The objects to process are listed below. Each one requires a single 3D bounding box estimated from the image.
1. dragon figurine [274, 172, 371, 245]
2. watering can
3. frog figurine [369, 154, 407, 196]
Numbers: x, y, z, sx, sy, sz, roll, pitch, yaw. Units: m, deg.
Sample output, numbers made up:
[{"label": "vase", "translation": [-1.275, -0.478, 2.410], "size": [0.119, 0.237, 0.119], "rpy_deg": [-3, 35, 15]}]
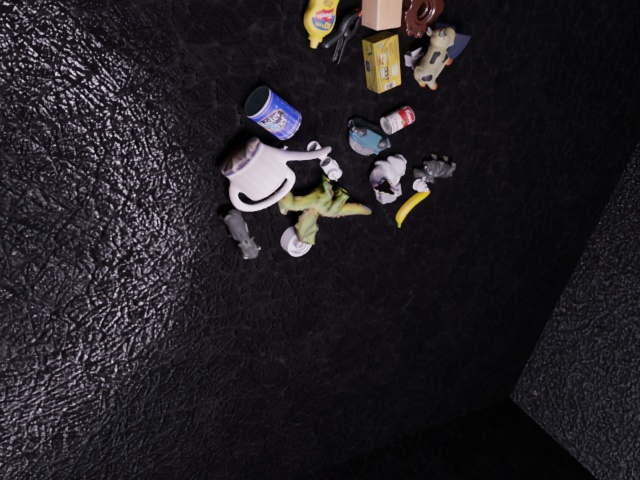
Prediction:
[{"label": "dragon figurine", "translation": [0.005, -0.090, 1.793], "size": [0.405, 0.124, 0.242], "rpy_deg": [32, 98, -42]}, {"label": "watering can", "translation": [-0.152, -0.228, 1.563], "size": [0.345, 0.106, 0.221], "rpy_deg": [-39, 127, 11]}, {"label": "frog figurine", "translation": [0.251, -0.254, 1.899], "size": [0.136, 0.122, 0.162], "rpy_deg": [35, 60, -36]}]
